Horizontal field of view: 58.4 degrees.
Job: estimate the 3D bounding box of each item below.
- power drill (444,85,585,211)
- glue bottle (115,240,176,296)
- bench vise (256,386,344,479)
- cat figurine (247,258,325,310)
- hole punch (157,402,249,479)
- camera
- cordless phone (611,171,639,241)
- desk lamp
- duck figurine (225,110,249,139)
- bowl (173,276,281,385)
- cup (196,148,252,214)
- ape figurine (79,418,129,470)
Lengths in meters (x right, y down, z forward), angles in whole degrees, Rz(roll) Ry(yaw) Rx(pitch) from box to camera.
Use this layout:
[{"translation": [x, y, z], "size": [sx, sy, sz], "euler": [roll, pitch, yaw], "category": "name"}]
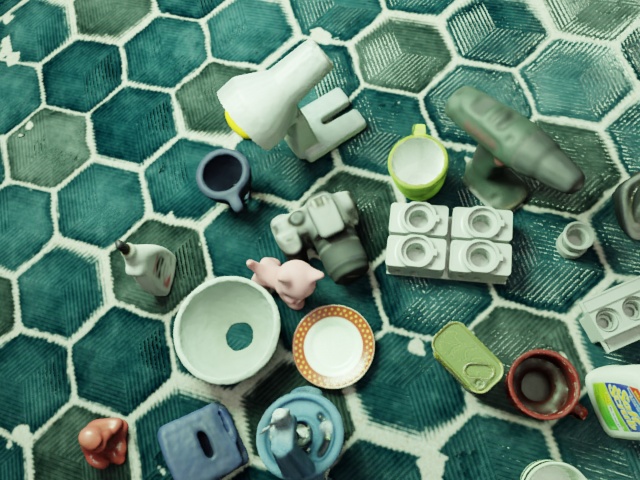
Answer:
[{"translation": [0.277, -0.119, 0.850], "size": [0.075, 0.209, 0.229], "euler": [-40, 70, -5], "category": "power drill"}, {"translation": [-0.278, 0.034, 0.903], "size": [0.037, 0.173, 0.078], "euler": [1, 72, 9], "category": "glue bottle"}, {"translation": [-0.017, 0.292, 0.751], "size": [0.121, 0.220, 0.207], "euler": [-22, 70, 1], "category": "bench vise"}, {"translation": [-0.056, 0.059, 0.889], "size": [0.127, 0.118, 0.067], "euler": [20, 76, 15], "category": "cat figurine"}, {"translation": [-0.170, 0.301, 0.840], "size": [0.101, 0.091, 0.108], "euler": [-30, 70, -2], "category": "hole punch"}, {"translation": [0.008, 0.003, 0.907], "size": [0.143, 0.101, 0.136], "euler": [-25, 70, 0], "category": "camera"}, {"translation": [0.510, -0.081, 0.813], "size": [0.147, 0.185, 0.094], "euler": [-24, 69, 1], "category": "cordless phone"}, {"translation": [-0.042, -0.219, 0.930], "size": [0.203, 0.214, 0.117], "euler": [-33, 70, -3], "category": "desk lamp"}, {"translation": [-0.139, -0.244, 1.021], "size": [0.077, 0.086, 0.104], "euler": [-18, 70, 3], "category": "duck figurine"}, {"translation": [-0.137, 0.145, 0.896], "size": [0.167, 0.075, 0.167], "euler": [-3, 71, 8], "category": "bowl"}, {"translation": [-0.146, -0.084, 0.964], "size": [0.091, 0.095, 0.117], "euler": [-27, 70, -1], "category": "cup"}, {"translation": [-0.331, 0.302, 0.864], "size": [0.076, 0.092, 0.078], "euler": [39, 81, 19], "category": "ape figurine"}]
